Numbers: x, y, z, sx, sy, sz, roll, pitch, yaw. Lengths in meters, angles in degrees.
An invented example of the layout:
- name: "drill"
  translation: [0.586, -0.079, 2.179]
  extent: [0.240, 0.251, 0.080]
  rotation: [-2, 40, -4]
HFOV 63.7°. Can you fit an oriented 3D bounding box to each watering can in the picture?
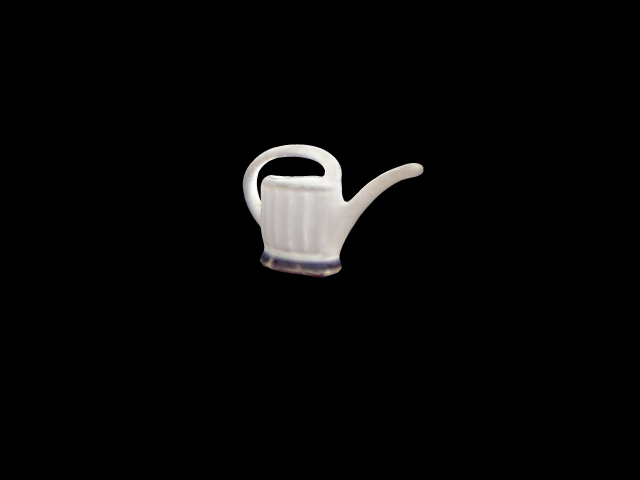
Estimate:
- name: "watering can"
  translation: [0.003, -0.043, 0.850]
  extent: [0.348, 0.222, 0.105]
  rotation: [9, 15, 35]
